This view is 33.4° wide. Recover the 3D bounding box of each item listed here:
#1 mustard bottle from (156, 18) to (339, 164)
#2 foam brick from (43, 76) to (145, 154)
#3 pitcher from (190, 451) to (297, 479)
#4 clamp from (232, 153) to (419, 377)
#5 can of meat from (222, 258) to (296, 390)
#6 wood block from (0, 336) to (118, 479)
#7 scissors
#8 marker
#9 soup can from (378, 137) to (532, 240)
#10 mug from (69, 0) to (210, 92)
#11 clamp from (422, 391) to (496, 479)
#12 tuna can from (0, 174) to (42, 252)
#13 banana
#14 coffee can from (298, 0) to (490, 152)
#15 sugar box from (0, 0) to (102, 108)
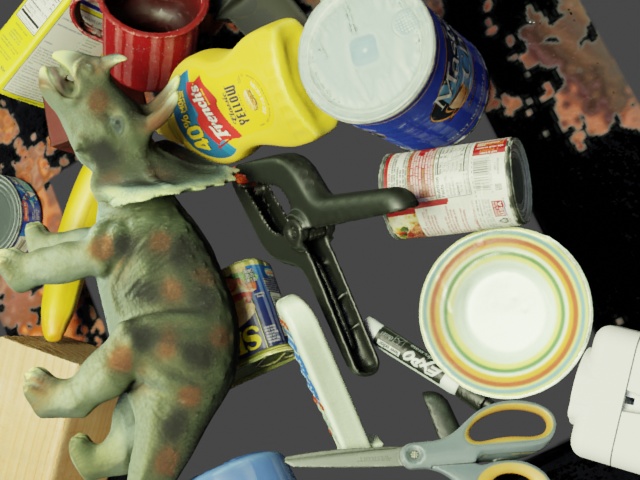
[{"bbox_3d":[-0.075,-0.114,0.886,0.192,0.058,0.096,-10,110,46],"label":"mustard bottle"},{"bbox_3d":[-0.202,-0.114,0.966,0.078,0.053,0.051,-15,78,22],"label":"foam brick"},{"bbox_3d":[-0.019,0.287,0.818,0.145,0.148,0.243,-39,67,33],"label":"pitcher"},{"bbox_3d":[-0.006,0.001,0.852,0.210,0.036,0.165,34,126,44],"label":"clamp"},{"bbox_3d":[-0.074,0.073,0.890,0.102,0.057,0.084,-26,72,20],"label":"can of meat"},{"bbox_3d":[-0.244,0.195,0.939,0.090,0.090,0.206,15,92,25],"label":"wood block"},{"bbox_3d":[0.082,0.175,0.784,0.201,0.016,0.096,-17,66,-3],"label":"scissors"},{"bbox_3d":[0.083,0.098,0.836,0.121,0.020,0.020,31,99,24],"label":"marker"},{"bbox_3d":[0.103,-0.039,0.811,0.102,0.068,0.068,-7,83,24],"label":"soup can"},{"bbox_3d":[-0.156,-0.184,0.913,0.117,0.082,0.093,10,57,-5],"label":"mug"},{"bbox_3d":[0.113,0.196,0.802,0.171,0.039,0.120,26,88,17],"label":"clamp"},{"bbox_3d":[-0.308,-0.021,1.018,0.086,0.033,0.086,-2,85,25],"label":"tuna can"},{"bbox_3d":[-0.215,-0.008,0.958,0.037,0.070,0.198,19,89,-16],"label":"banana"},{"bbox_3d":[0.059,-0.126,0.799,0.103,0.140,0.103,-2,85,24],"label":"coffee can"},{"bbox_3d":[-0.221,-0.200,0.961,0.176,0.093,0.048,-49,68,13],"label":"sugar box"}]
